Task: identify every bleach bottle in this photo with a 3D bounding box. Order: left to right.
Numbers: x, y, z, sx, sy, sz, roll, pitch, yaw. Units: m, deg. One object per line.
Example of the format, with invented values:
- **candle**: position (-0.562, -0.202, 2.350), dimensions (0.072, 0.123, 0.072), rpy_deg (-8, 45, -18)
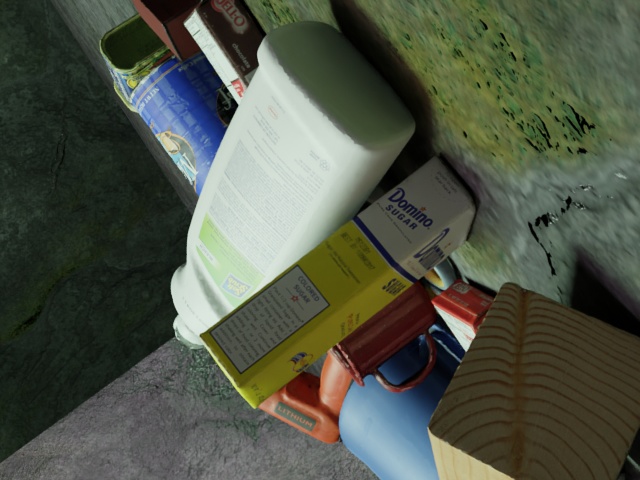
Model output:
- **bleach bottle**: position (-0.041, -0.015, 0.687), dimensions (0.102, 0.067, 0.251), rpy_deg (50, 133, 15)

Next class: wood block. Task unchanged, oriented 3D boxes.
- **wood block**: position (0.124, 0.116, 0.599), dimensions (0.090, 0.090, 0.206), rpy_deg (25, 162, 20)

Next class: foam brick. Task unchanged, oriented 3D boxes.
- **foam brick**: position (-0.128, -0.207, 0.939), dimensions (0.078, 0.053, 0.051), rpy_deg (50, 172, 31)

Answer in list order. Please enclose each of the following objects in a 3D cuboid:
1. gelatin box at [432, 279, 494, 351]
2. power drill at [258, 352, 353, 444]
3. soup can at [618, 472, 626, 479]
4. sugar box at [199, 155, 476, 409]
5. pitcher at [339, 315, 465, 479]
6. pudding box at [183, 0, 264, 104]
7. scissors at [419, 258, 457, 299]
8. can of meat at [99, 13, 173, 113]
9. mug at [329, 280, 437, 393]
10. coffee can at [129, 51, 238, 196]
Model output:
- **gelatin box**: position (0.123, 0.074, 0.745), dimensions (0.089, 0.030, 0.073), rpy_deg (56, 174, -17)
- **power drill**: position (-0.004, 0.096, 1.001), dimensions (0.184, 0.057, 0.188), rpy_deg (28, 131, 3)
- **soup can**: position (0.148, 0.164, 0.736), dimensions (0.102, 0.068, 0.068), rpy_deg (29, 161, 29)
- **sugar box**: position (0.014, 0.029, 0.650), dimensions (0.048, 0.176, 0.093), rpy_deg (53, 173, 14)
- **pitcher**: position (0.133, 0.182, 0.858), dimensions (0.243, 0.145, 0.149), rpy_deg (41, 178, 46)
- **pudding box**: position (-0.063, -0.146, 0.870), dimensions (0.113, 0.039, 0.090), rpy_deg (57, 173, -11)
- **scissors**: position (0.066, 0.008, 0.850), dimensions (0.202, 0.016, 0.096), rpy_deg (46, 167, 45)
- **can of meat**: position (-0.167, -0.189, 1.079), dimensions (0.057, 0.102, 0.084), rpy_deg (52, 170, 17)
- **mug**: position (0.045, 0.065, 0.843), dimensions (0.117, 0.081, 0.093), rpy_deg (53, 172, 14)
- **coffee can**: position (-0.103, -0.108, 1.038), dimensions (0.140, 0.102, 0.103), rpy_deg (54, 173, 3)
